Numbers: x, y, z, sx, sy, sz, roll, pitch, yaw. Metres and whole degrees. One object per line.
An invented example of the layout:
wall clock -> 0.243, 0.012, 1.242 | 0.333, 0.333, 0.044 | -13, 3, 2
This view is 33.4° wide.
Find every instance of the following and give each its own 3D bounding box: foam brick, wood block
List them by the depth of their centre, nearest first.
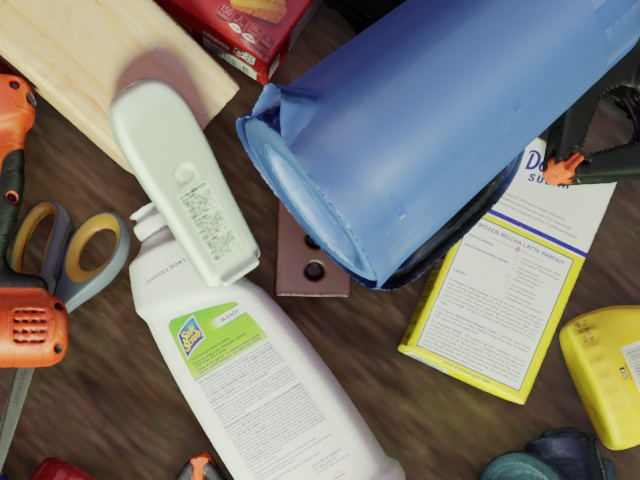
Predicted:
wood block -> -0.163, -0.140, 0.686 | 0.206, 0.091, 0.090 | 43, 84, -22
foam brick -> -0.005, 0.001, 0.742 | 0.053, 0.051, 0.078 | 1, 86, -4

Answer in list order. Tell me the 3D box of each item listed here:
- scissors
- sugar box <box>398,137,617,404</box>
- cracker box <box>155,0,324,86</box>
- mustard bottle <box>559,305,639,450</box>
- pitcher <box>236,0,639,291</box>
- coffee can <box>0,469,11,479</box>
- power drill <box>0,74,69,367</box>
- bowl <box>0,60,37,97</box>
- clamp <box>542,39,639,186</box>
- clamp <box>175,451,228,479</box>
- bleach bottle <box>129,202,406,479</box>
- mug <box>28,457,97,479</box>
scissors -> -0.171, 0.059, 0.700 | 0.096, 0.016, 0.202 | -13, 61, 14
sugar box -> 0.132, 0.016, 0.754 | 0.093, 0.048, 0.176 | 25, 82, -2
cracker box -> -0.046, -0.243, 0.744 | 0.164, 0.072, 0.213 | 34, 85, -2
mustard bottle -> 0.274, 0.073, 0.751 | 0.191, 0.058, 0.096 | -19, 74, -5
pitcher -> 0.082, -0.085, 0.667 | 0.242, 0.149, 0.145 | -39, 87, -9
coffee can -> -0.280, 0.133, 0.691 | 0.102, 0.103, 0.140 | -34, 89, -5
power drill -> -0.247, -0.011, 0.656 | 0.184, 0.057, 0.187 | 3, 79, -20
bowl -> -0.278, -0.126, 0.731 | 0.162, 0.055, 0.162 | 0, 87, -4
clamp -> 0.239, -0.099, 0.752 | 0.164, 0.036, 0.209 | 43, 68, -1
clamp -> -0.091, 0.235, 0.730 | 0.120, 0.039, 0.171 | -9, 83, -10
bleach bottle -> -0.048, 0.081, 0.730 | 0.102, 0.068, 0.251 | -31, 87, -3
mug -> -0.164, 0.204, 0.703 | 0.081, 0.093, 0.117 | -56, 131, -25
